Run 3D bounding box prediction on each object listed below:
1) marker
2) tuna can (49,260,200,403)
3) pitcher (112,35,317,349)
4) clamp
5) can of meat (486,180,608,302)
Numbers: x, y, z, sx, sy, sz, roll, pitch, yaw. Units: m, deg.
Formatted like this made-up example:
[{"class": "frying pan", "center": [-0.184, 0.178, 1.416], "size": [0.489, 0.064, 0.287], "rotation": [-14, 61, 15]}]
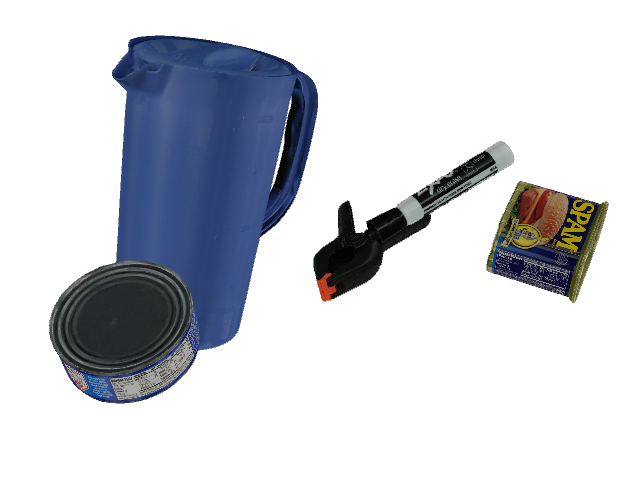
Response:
[{"class": "marker", "center": [0.082, -0.033, 0.745], "size": [0.121, 0.020, 0.020], "rotation": [-31, 8, -13]}, {"class": "tuna can", "center": [-0.116, 0.054, 0.639], "size": [0.086, 0.086, 0.034], "rotation": [0, -42, 8]}, {"class": "pitcher", "center": [-0.094, -0.039, 0.874], "size": [0.149, 0.243, 0.145], "rotation": [11, 19, 2]}, {"class": "clamp", "center": [0.053, 0.007, 1.220], "size": [0.120, 0.039, 0.171], "rotation": [-6, 36, 29]}, {"class": "can of meat", "center": [0.206, -0.002, 0.971], "size": [0.084, 0.057, 0.102], "rotation": [18, 47, 17]}]
